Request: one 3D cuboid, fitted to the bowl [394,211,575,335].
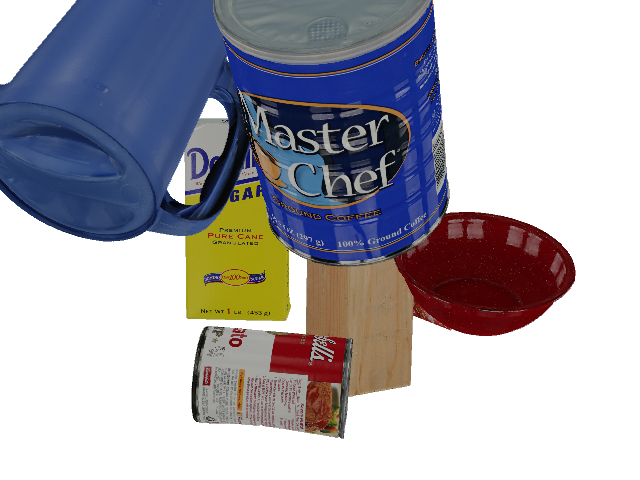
[{"bbox_3d":[0.143,0.037,0.958,0.162,0.055,0.162,2,32,-2],"label":"bowl"}]

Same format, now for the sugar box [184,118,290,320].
[{"bbox_3d":[-0.073,-0.019,0.946,0.093,0.176,0.048,0,14,2],"label":"sugar box"}]

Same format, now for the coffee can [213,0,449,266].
[{"bbox_3d":[0.010,-0.071,0.539,0.103,0.102,0.140,0,-43,11],"label":"coffee can"}]

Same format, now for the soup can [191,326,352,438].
[{"bbox_3d":[-0.031,0.096,0.726,0.102,0.068,0.068,5,0,4],"label":"soup can"}]

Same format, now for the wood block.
[{"bbox_3d":[0.043,0.056,1.182,0.090,0.206,0.091,-5,12,-33],"label":"wood block"}]

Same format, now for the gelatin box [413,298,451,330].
[{"bbox_3d":[0.143,0.061,1.354,0.073,0.089,0.030,20,35,39],"label":"gelatin box"}]

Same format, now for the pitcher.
[{"bbox_3d":[-0.128,-0.122,0.783,0.145,0.242,0.149,2,-41,26],"label":"pitcher"}]
